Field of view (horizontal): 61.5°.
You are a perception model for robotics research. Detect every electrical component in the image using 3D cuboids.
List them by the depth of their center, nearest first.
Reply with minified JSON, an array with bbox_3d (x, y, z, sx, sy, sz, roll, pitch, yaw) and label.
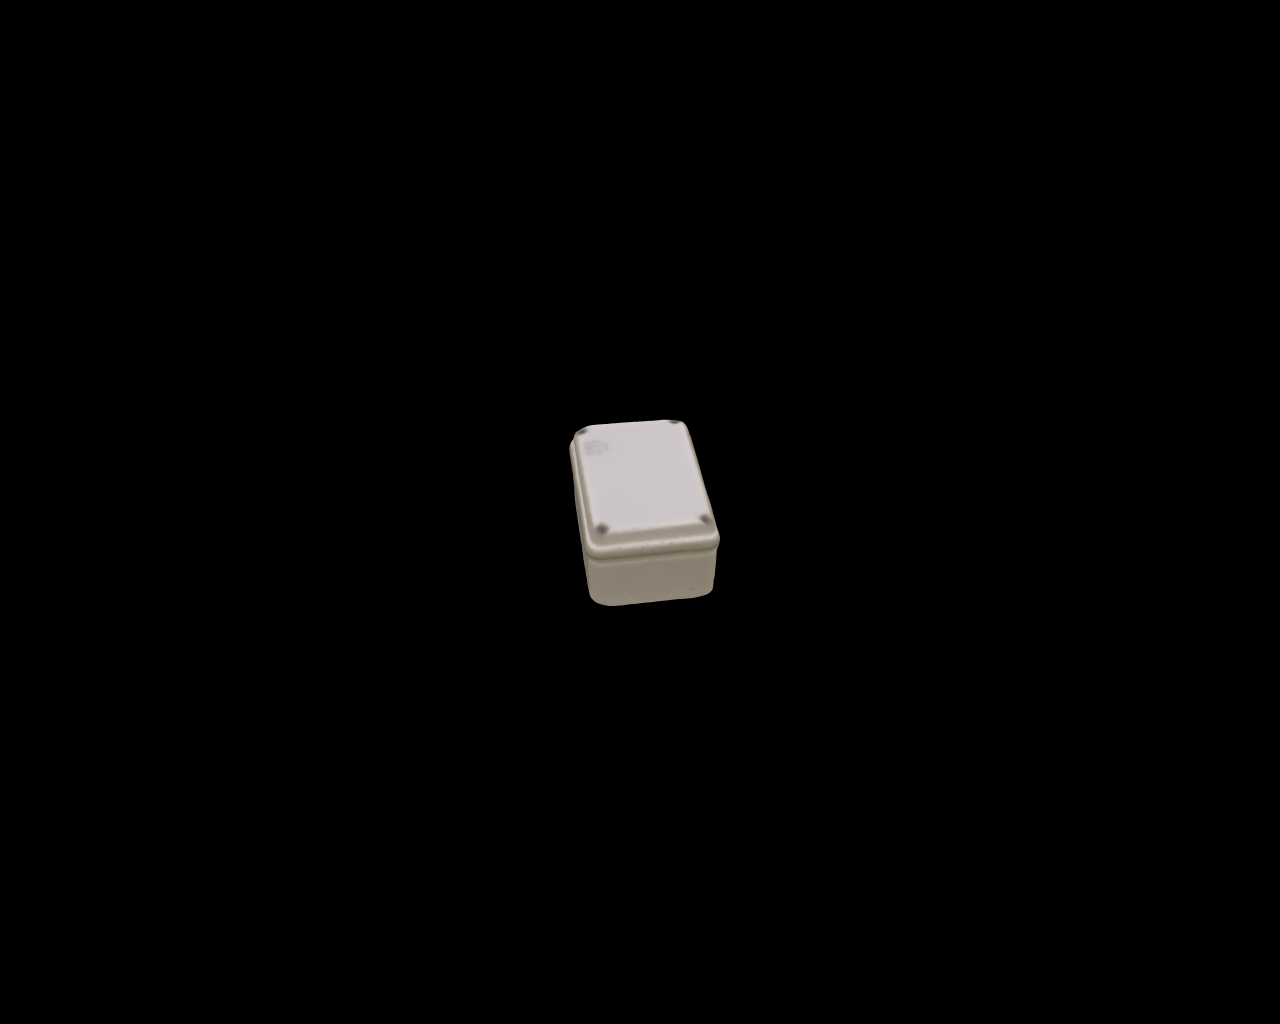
[{"bbox_3d":[0.001,-0.003,0.650,0.078,0.057,0.113,-5,40,-6],"label":"electrical component"}]
